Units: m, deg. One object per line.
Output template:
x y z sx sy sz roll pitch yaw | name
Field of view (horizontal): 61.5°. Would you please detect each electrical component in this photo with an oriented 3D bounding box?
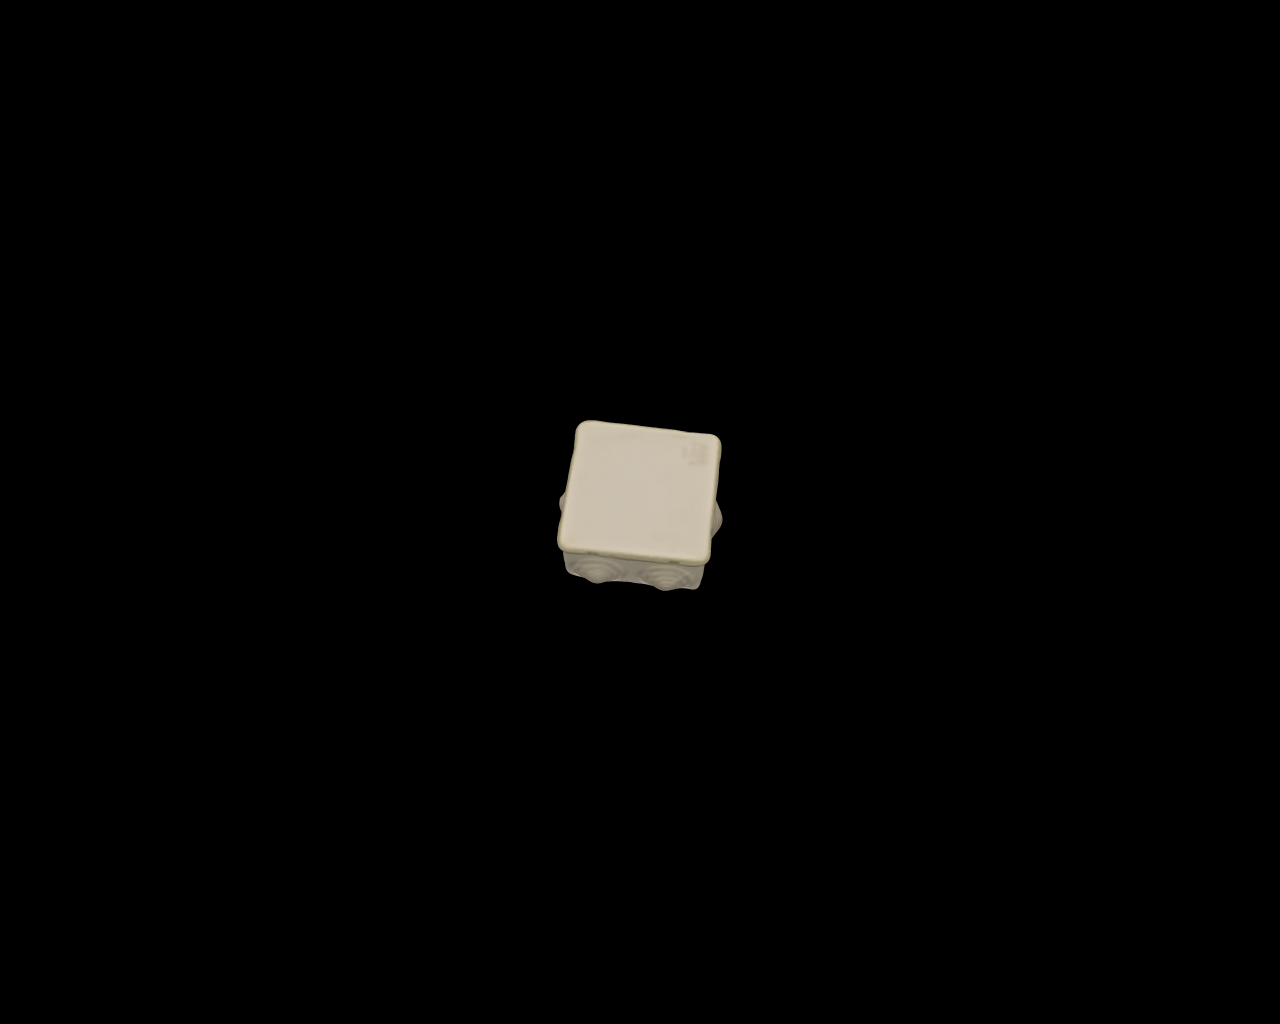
0.001 -0.003 0.650 0.100 0.100 0.048 6 -27 3 | electrical component
